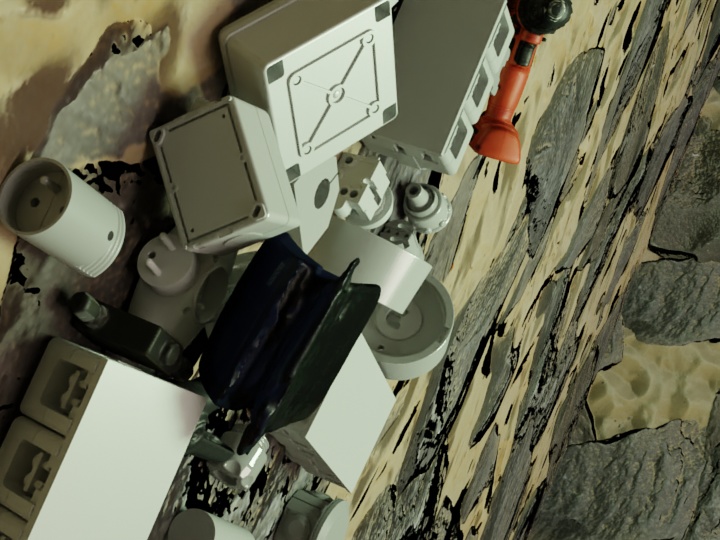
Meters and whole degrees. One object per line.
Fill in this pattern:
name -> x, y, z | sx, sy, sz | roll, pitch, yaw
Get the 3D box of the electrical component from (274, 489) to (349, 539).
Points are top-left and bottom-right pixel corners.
electrical component -> -0.048, 0.266, 1.101 | 0.080, 0.051, 0.080 | -51, 152, -41

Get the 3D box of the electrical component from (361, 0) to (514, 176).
electrical component -> 0.066, -0.169, 0.947 | 0.150, 0.089, 0.062 | -67, 159, -9

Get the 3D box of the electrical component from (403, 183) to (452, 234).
electrical component -> 0.064, -0.068, 1.098 | 0.048, 0.048, 0.062 | -66, 152, -12

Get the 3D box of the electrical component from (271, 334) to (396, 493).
electrical component -> -0.031, 0.127, 1.009 | 0.105, 0.060, 0.186 | -63, 158, -19

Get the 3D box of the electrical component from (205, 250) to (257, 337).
electrical component -> -0.078, 0.019, 0.785 | 0.058, 0.078, 0.057 | -63, 143, -74

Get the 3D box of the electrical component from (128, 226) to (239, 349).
electrical component -> -0.120, 0.002, 0.699 | 0.077, 0.044, 0.079 | -63, 161, -18

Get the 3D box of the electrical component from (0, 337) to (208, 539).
electrical component -> -0.169, 0.126, 0.644 | 0.089, 0.062, 0.150 | 33, 77, -51

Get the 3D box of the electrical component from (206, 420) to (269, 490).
electrical component -> -0.096, 0.147, 0.890 | 0.062, 0.043, 0.043 | -58, 156, -33

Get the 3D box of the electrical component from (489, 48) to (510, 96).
electrical component -> 0.105, -0.212, 1.053 | 0.050, 0.056, 0.089 | -70, 159, -1

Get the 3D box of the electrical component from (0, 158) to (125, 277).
electrical component -> -0.157, -0.025, 0.588 | 0.043, 0.043, 0.081 | -66, 159, -11

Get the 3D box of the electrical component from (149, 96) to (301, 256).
electrical component -> -0.084, -0.063, 0.675 | 0.061, 0.062, 0.096 | 9, 62, -69

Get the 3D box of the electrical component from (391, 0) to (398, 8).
electrical component -> 0.011, -0.229, 0.805 | 0.057, 0.058, 0.078 | -52, 152, -35

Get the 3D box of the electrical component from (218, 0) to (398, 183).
electrical component -> -0.032, -0.132, 0.736 | 0.109, 0.056, 0.108 | -34, 145, -22

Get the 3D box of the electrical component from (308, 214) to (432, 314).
electrical component -> 0.000, 0.000, 0.916 | 0.060, 0.108, 0.108 | -63, 159, -1

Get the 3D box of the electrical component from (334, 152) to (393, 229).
electrical component -> 0.001, -0.067, 0.941 | 0.066, 0.048, 0.055 | -64, 151, -18

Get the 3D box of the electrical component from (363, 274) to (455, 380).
electrical component -> 0.039, 0.057, 1.061 | 0.108, 0.108, 0.060 | -60, 163, -25

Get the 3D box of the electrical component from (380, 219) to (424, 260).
electrical component -> 0.041, -0.023, 1.087 | 0.040, 0.040, 0.046 | -58, 150, -29
